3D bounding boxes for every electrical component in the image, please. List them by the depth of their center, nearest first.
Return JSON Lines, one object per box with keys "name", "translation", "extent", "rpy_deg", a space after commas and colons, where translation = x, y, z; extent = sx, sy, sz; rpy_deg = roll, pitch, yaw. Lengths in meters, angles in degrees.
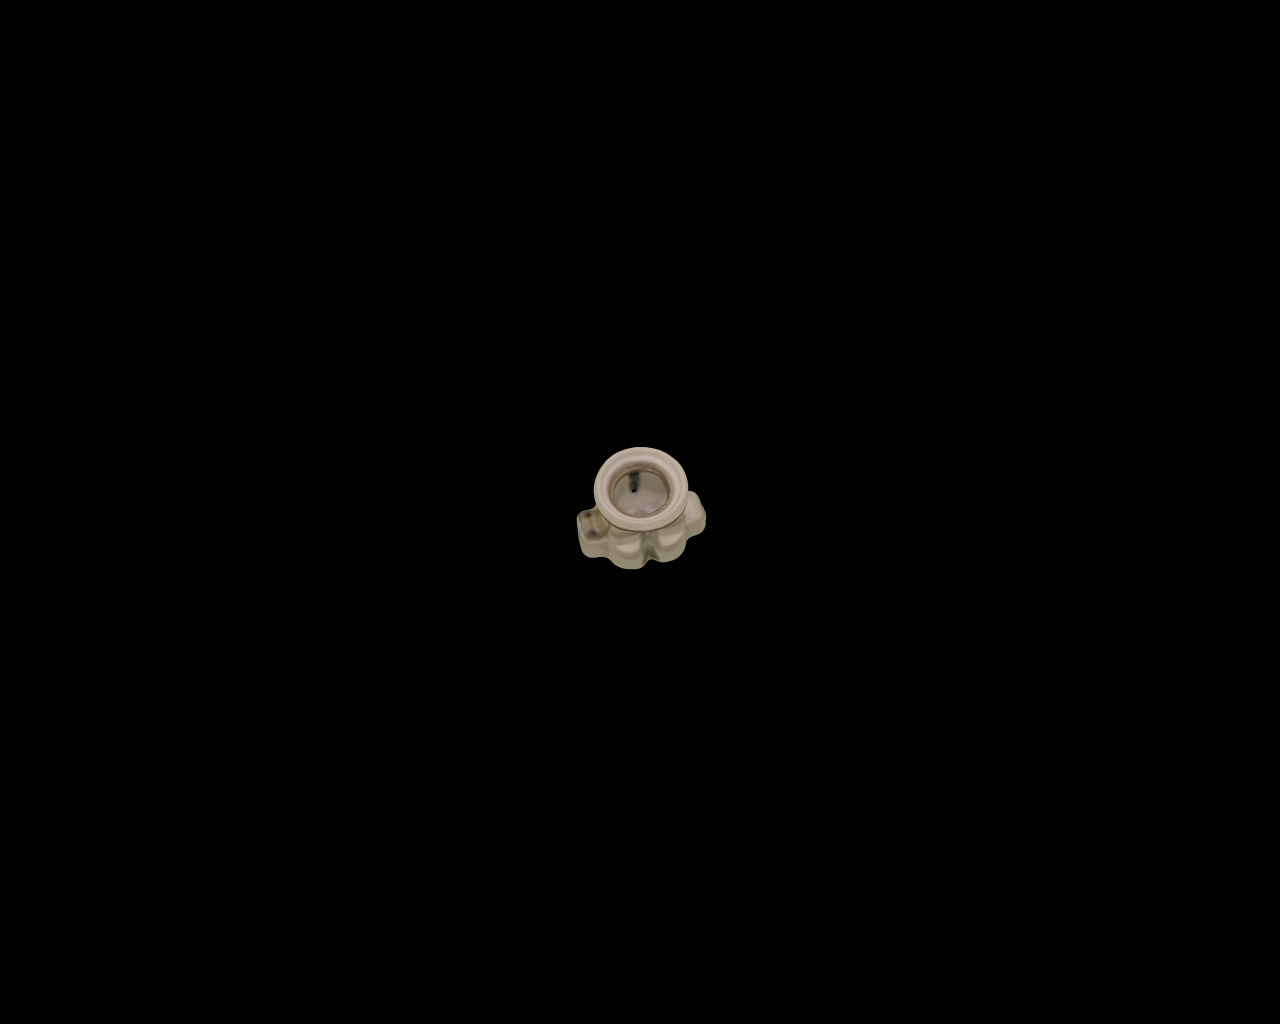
{"name": "electrical component", "translation": [0.001, -0.003, 0.650], "extent": [0.078, 0.058, 0.056], "rpy_deg": [-11, -29, -6]}
